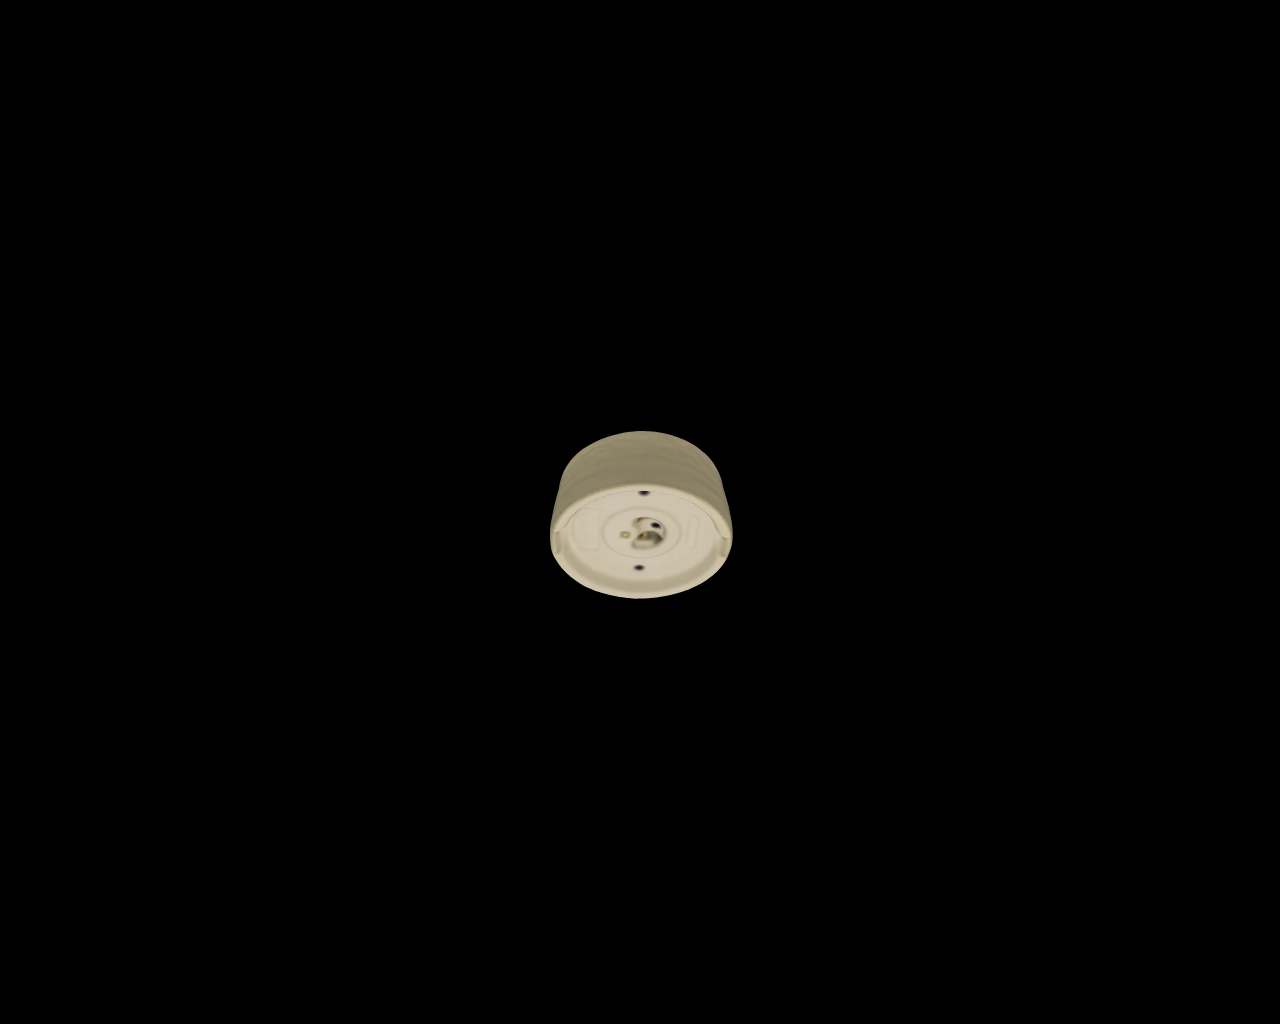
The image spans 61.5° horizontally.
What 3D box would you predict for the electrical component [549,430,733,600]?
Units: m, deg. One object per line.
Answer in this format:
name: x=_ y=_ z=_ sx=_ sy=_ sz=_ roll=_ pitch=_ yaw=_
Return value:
electrical component: x=0.001 y=-0.003 z=0.650 sx=0.108 sy=0.060 sz=0.108 roll=0 pitch=-41 yaw=0
